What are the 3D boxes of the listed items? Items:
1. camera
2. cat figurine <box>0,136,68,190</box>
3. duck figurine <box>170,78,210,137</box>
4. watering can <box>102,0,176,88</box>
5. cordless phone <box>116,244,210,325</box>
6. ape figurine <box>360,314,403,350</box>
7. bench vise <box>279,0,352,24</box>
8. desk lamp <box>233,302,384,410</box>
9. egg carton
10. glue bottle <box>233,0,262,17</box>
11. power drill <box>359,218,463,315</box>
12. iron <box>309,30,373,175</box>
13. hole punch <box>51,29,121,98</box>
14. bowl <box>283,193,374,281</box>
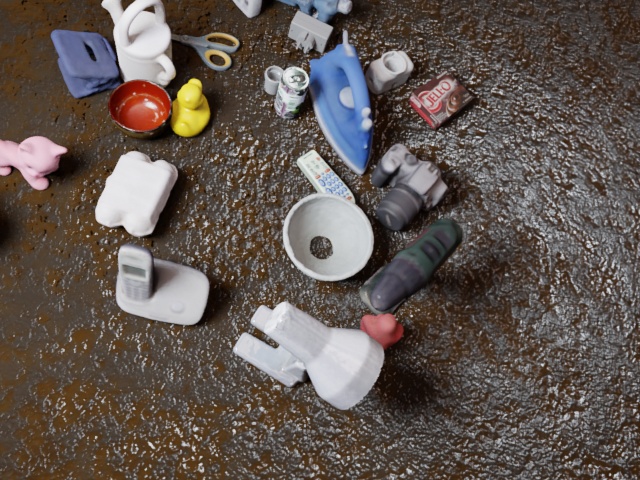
[{"bbox_3d":[0.160,-0.097,1.104,0.143,0.100,0.137,40,66,3],"label":"camera"},{"bbox_3d":[-0.488,-0.143,0.956,0.128,0.117,0.067,20,67,-5],"label":"cat figurine"},{"bbox_3d":[-0.244,-0.253,1.073,0.077,0.086,0.104,15,67,-7],"label":"duck figurine"},{"bbox_3d":[-0.326,-0.367,1.037,0.173,0.194,0.101,27,66,-2],"label":"watering can"},{"bbox_3d":[-0.247,0.065,0.900,0.148,0.185,0.094,12,68,-9],"label":"cordless phone"},{"bbox_3d":[0.110,0.155,1.003,0.078,0.092,0.076,37,66,2],"label":"ape figurine"},{"bbox_3d":[-0.019,-0.553,1.166,0.207,0.219,0.121,16,67,-7],"label":"bench vise"},{"bbox_3d":[-0.022,0.174,0.898,0.203,0.213,0.118,30,66,-1],"label":"desk lamp"},{"bbox_3d":[-0.319,-0.081,1.000,0.107,0.069,0.150,19,67,-6],"label":"egg carton"},{"bbox_3d":[-0.143,-0.536,1.155,0.037,0.173,0.078,-36,81,-22],"label":"glue bottle"},{"bbox_3d":[0.143,0.062,0.982,0.075,0.208,0.230,45,67,6],"label":"power drill"},{"bbox_3d":[0.064,-0.272,1.124,0.119,0.141,0.258,-12,73,-17],"label":"iron"},{"bbox_3d":[-0.429,-0.335,1.056,0.101,0.091,0.108,-24,77,-20],"label":"hole punch"},{"bbox_3d":[0.010,0.004,1.045,0.167,0.074,0.167,5,69,-12],"label":"bowl"}]
